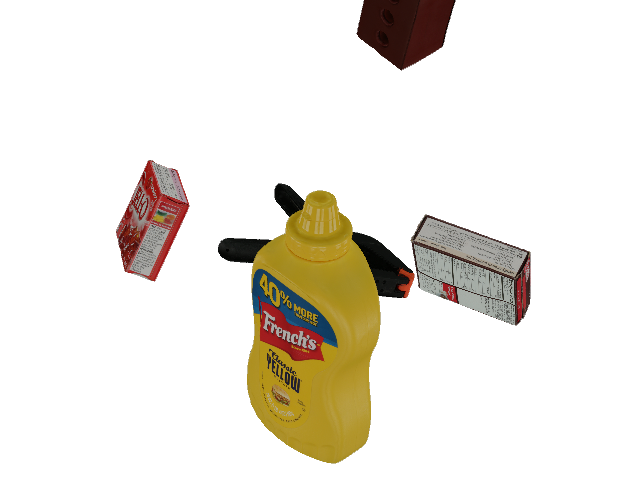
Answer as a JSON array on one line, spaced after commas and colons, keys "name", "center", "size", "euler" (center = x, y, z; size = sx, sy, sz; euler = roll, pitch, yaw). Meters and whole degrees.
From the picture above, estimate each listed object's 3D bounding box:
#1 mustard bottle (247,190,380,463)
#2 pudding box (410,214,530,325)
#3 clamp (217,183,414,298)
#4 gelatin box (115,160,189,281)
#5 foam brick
[{"name": "mustard bottle", "center": [-0.005, 0.051, 0.693], "size": [0.058, 0.192, 0.096], "euler": [-26, 46, -34]}, {"name": "pudding box", "center": [0.147, 0.029, 1.039], "size": [0.114, 0.039, 0.090], "euler": [19, -29, 22]}, {"name": "clamp", "center": [0.000, 0.014, 1.184], "size": [0.210, 0.036, 0.164], "euler": [27, 36, 17]}, {"name": "gelatin box", "center": [-0.142, -0.019, 0.893], "size": [0.030, 0.073, 0.089], "euler": [21, 17, -23]}, {"name": "foam brick", "center": [0.068, -0.182, 0.821], "size": [0.051, 0.053, 0.078], "euler": [-36, -25, -29]}]
